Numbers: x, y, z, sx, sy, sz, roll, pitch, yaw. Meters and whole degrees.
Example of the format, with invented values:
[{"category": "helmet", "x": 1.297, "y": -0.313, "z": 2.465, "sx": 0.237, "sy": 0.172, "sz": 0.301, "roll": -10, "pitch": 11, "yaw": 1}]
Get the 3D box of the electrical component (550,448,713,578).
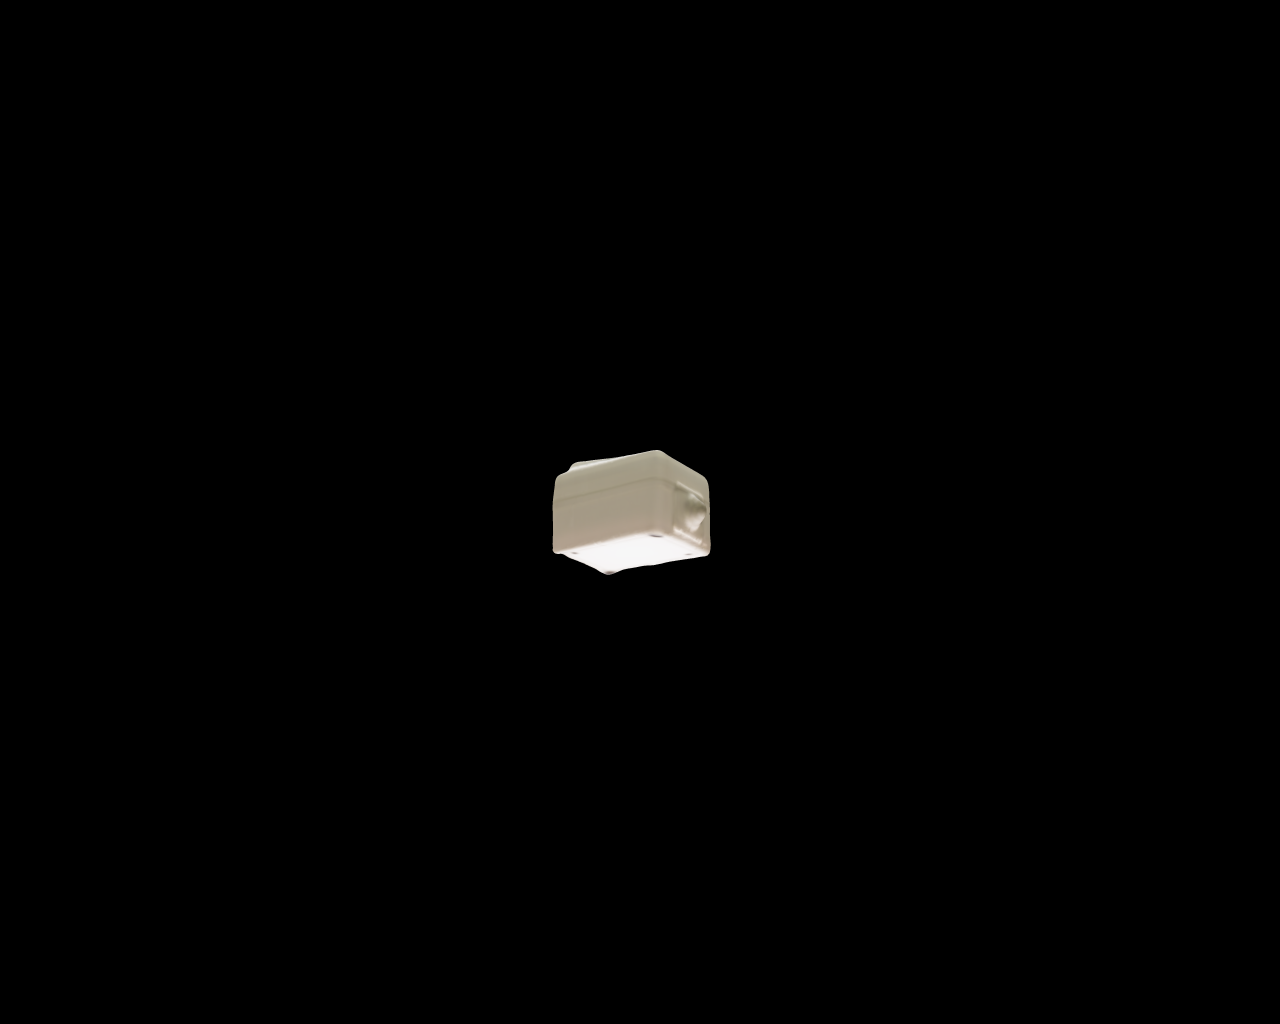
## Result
[{"category": "electrical component", "x": 0.001, "y": -0.003, "z": 0.650, "sx": 0.096, "sy": 0.061, "sz": 0.061, "roll": -12, "pitch": -23, "yaw": 31}]
